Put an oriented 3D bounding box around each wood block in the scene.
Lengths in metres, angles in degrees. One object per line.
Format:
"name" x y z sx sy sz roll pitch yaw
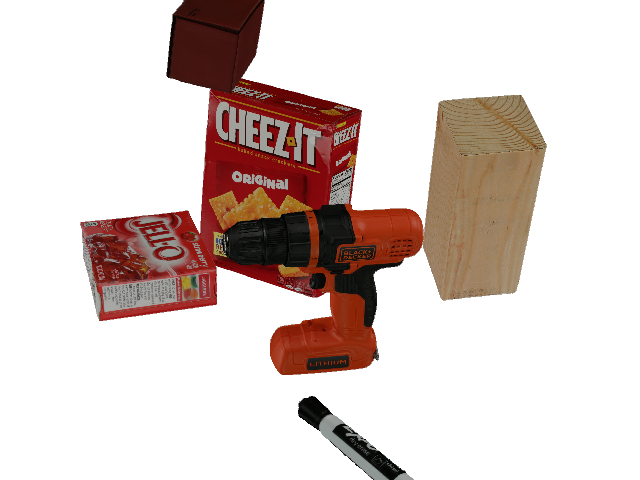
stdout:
"wood block" 0.169 -0.042 1.130 0.090 0.206 0.091 -6 44 -7

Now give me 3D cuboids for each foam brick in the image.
"foam brick" -0.079 -0.155 0.808 0.053 0.051 0.078 14 34 5

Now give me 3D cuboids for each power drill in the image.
"power drill" -0.004 0.047 1.006 0.184 0.188 0.057 -3 45 -11

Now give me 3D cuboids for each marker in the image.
"marker" 0.025 0.147 0.757 0.020 0.020 0.121 0 26 -44

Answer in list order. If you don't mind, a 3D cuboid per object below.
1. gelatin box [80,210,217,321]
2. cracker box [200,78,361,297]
"gelatin box" -0.110 0.013 0.673 0.073 0.030 0.089 -7 28 -16
"cracker box" -0.051 -0.059 1.210 0.164 0.214 0.072 18 27 24
